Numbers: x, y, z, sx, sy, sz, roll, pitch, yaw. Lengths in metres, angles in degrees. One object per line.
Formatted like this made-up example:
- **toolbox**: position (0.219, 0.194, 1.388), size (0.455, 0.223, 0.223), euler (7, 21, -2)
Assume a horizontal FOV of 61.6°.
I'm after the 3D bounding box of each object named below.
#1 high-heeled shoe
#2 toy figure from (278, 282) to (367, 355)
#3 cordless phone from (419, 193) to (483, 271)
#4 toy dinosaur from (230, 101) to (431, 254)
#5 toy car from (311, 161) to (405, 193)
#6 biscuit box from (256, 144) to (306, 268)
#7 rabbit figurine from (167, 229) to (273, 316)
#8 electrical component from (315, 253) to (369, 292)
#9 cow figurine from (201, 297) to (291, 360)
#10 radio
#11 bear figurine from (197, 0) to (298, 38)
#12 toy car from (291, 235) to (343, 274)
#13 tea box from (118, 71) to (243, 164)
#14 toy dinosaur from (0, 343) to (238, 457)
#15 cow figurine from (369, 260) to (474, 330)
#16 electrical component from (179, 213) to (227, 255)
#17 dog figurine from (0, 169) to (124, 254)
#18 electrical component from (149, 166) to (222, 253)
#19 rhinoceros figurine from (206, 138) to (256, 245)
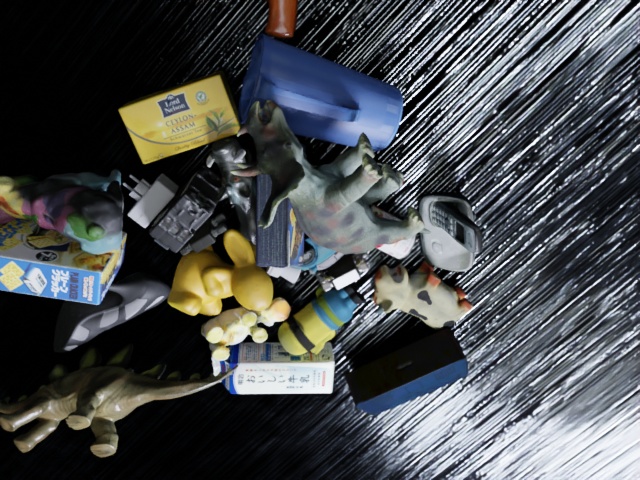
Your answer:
- **high-heeled shoe**: position (-0.394, 0.140, 1.011), size (0.145, 0.086, 0.248), euler (12, 136, -44)
- **toy figure**: position (-0.001, 0.145, 1.021), size (0.180, 0.082, 0.089), euler (-39, 140, 13)
- **cordless phone**: position (0.242, 0.003, 0.930), size (0.089, 0.184, 0.146), euler (-11, 113, -5)
- **toy dinosaur**: position (0.033, -0.044, 0.817), size (0.192, 0.131, 0.404), euler (-28, 140, 16)
- **toy car**: position (0.045, -0.102, 0.926), size (0.202, 0.073, 0.056), euler (-2, 110, -4)
- **biscuit box**: position (-0.063, -0.058, 0.867), size (0.063, 0.059, 0.202), euler (2, 93, 24)
- **rabbit figurine**: position (-0.156, 0.069, 0.949), size (0.173, 0.121, 0.162), euler (11, 74, 23)
- **electrical component**: position (0.043, 0.053, 0.989), size (0.102, 0.078, 0.045), euler (-25, 118, 9)
- **cow figurine**: position (-0.141, 0.153, 1.018), size (0.167, 0.098, 0.068), euler (-24, 110, -15)
- **radio**: position (0.177, 0.266, 1.068), size (0.230, 0.073, 0.131), euler (-25, 147, 8)
- **bear figurine**: position (-0.128, -0.370, 0.774), size (0.196, 0.120, 0.131), euler (3, 116, -5)
- **toy car**: position (-0.002, -0.003, 0.959), size (0.162, 0.109, 0.102), euler (-35, 135, -2)
- **tea box**: position (-0.220, -0.198, 0.865), size (0.170, 0.068, 0.098), euler (-19, 114, 4)
- **toy dinosaur**: position (-0.391, 0.278, 0.977), size (0.472, 0.199, 0.104), euler (-1, 123, 6)
- **cow figurine**: position (0.182, 0.108, 1.026), size (0.195, 0.086, 0.127), euler (34, 105, -22)
- **electrical component**: position (-0.203, -0.010, 0.932), size (0.094, 0.063, 0.021), euler (-31, 122, 8)
- **dog figurine**: position (-0.431, -0.049, 0.857), size (0.219, 0.192, 0.108), euler (-1, 121, -21)
- **electrical component**: position (-0.225, -0.046, 0.898), size (0.058, 0.115, 0.134), euler (40, 119, -17)
- **rhinoceros figurine**: position (-0.127, -0.082, 0.892), size (0.073, 0.112, 0.190), euler (0, 125, 25)
